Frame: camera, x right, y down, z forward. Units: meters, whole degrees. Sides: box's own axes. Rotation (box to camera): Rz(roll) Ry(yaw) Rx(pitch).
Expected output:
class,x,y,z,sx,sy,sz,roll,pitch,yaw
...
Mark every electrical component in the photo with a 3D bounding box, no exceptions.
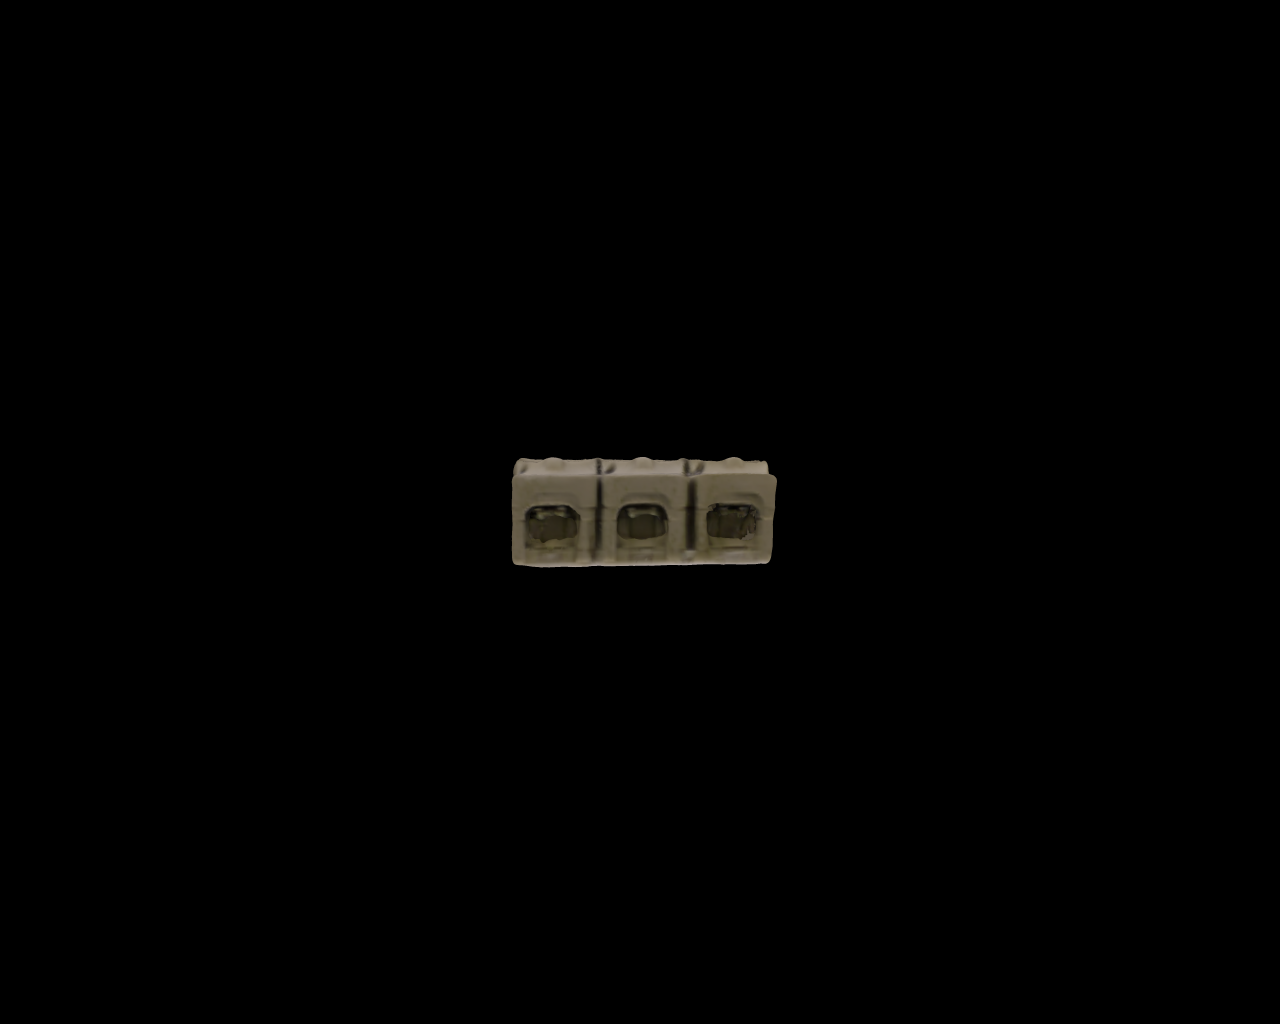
class,x,y,z,sx,sy,sz,roll,pitch,yaw
electrical component,0.001,-0.003,0.650,0.150,0.061,0.089,0,4,-2
